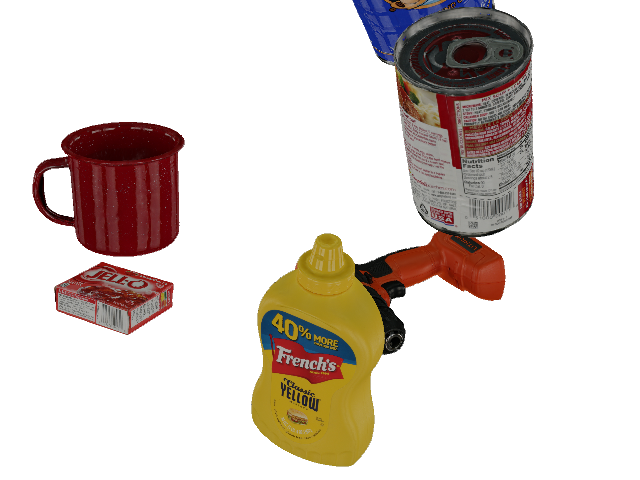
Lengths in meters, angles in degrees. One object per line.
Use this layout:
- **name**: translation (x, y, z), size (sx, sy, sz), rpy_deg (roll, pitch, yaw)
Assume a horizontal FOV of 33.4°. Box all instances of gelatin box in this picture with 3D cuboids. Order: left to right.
- **gelatin box**: translation (-0.198, 0.053, 1.025), size (0.089, 0.030, 0.073), rpy_deg (16, 25, 24)

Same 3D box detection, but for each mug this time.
- **mug**: translation (-0.163, -0.038, 0.829), size (0.117, 0.081, 0.093), rpy_deg (-4, 26, -12)

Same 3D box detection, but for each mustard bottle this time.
- **mustard bottle**: translation (-0.001, 0.077, 0.790), size (0.096, 0.192, 0.058), rpy_deg (22, 39, 22)

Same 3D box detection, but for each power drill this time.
- **power drill**: translation (0.088, 0.046, 1.070), size (0.187, 0.057, 0.185), rpy_deg (-12, 28, -23)

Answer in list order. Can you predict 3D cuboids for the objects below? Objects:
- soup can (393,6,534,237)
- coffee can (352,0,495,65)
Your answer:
- **soup can**: translation (0.077, -0.059, 0.554), size (0.068, 0.068, 0.102), rpy_deg (0, -44, 13)
- **coffee can**: translation (0.063, -0.219, 0.812), size (0.103, 0.102, 0.140), rpy_deg (0, -44, 34)
